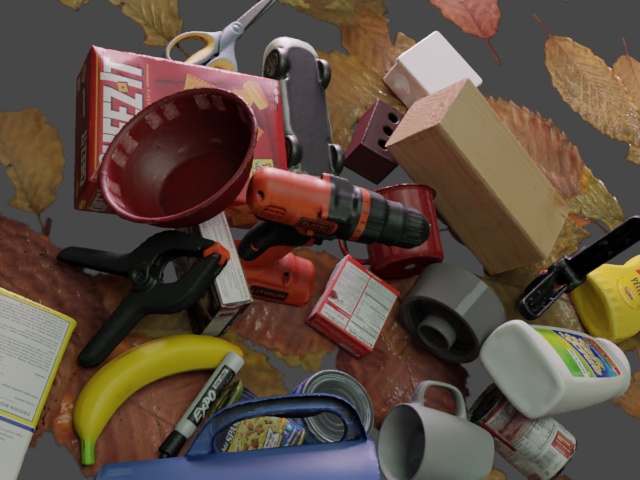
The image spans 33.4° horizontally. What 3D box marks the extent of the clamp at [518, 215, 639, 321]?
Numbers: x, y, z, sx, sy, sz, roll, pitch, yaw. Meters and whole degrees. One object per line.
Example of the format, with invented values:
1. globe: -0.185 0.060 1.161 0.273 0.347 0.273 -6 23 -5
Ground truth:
1. clamp: 0.285 0.032 1.193 0.164 0.210 0.036 -36 84 4

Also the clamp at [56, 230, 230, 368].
1. clamp: -0.164 0.049 0.993 0.039 0.172 0.120 26 52 -70

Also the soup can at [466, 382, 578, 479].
1. soup can: 0.215 0.205 1.139 0.102 0.069 0.068 41 53 -3

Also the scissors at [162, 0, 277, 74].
1. scissors: -0.094 -0.225 1.243 0.201 0.016 0.096 -30 83 -36

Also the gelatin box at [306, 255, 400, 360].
1. gelatin box: 0.036 0.072 1.140 0.073 0.030 0.089 35 53 -9

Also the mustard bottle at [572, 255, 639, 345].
1. mustard bottle: 0.403 0.067 1.320 0.191 0.058 0.096 -10 68 -32

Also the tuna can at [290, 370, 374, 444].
1. tuna can: 0.010 0.174 1.066 0.086 0.034 0.086 15 57 -24

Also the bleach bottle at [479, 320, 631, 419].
1. bleach bottle: 0.275 0.136 1.173 0.250 0.068 0.103 3 45 -54

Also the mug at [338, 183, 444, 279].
1. mug: 0.078 -0.005 1.177 0.117 0.093 0.081 -10 71 1

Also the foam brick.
1. foam brick: 0.068 -0.114 1.245 0.053 0.051 0.078 29 54 -12

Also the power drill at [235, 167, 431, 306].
1. power drill: -0.007 0.001 1.058 0.184 0.188 0.057 16 56 -18

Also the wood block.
1. wood block: 0.182 -0.070 1.223 0.206 0.090 0.090 48 50 -19

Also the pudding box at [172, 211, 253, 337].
1. pudding box: -0.110 0.029 1.047 0.039 0.090 0.113 -12 70 -27

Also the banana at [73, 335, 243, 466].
1. banana: -0.160 0.131 1.004 0.197 0.037 0.069 -32 104 -34

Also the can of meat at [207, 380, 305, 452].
1. can of meat: -0.071 0.197 0.999 0.084 0.058 0.102 36 53 -8

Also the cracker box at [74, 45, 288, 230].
1. cracker box: -0.143 -0.104 1.115 0.213 0.072 0.164 7 61 -24

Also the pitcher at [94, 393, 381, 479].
1. pitcher: -0.067 0.227 0.899 0.242 0.145 0.149 -2 41 -3

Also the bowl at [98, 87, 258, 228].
1. bowl: -0.124 -0.066 1.001 0.055 0.162 0.162 59 35 -48

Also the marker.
1. marker: -0.113 0.157 1.006 0.020 0.020 0.121 38 66 -5

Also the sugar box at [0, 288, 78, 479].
1. sugar box: -0.286 0.133 0.928 0.093 0.048 0.176 25 59 -14
